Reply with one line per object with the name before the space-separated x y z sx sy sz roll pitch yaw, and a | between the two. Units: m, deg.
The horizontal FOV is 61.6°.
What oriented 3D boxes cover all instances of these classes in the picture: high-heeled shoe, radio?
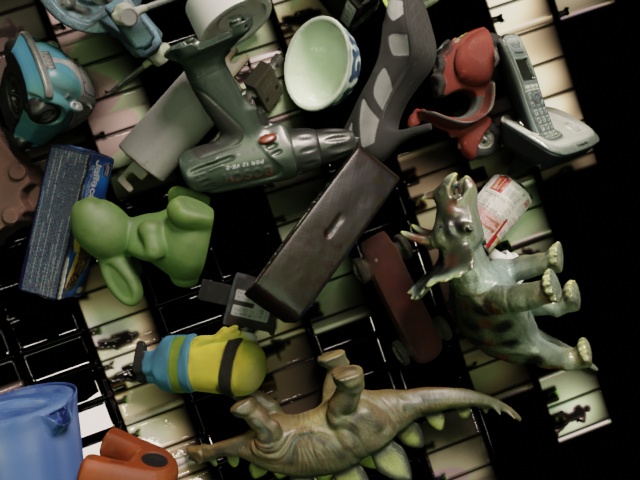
high-heeled shoe | 0.079 -0.229 0.737 0.145 0.086 0.248 -6 89 35
radio | -0.001 -0.002 0.697 0.073 0.131 0.229 39 72 -5

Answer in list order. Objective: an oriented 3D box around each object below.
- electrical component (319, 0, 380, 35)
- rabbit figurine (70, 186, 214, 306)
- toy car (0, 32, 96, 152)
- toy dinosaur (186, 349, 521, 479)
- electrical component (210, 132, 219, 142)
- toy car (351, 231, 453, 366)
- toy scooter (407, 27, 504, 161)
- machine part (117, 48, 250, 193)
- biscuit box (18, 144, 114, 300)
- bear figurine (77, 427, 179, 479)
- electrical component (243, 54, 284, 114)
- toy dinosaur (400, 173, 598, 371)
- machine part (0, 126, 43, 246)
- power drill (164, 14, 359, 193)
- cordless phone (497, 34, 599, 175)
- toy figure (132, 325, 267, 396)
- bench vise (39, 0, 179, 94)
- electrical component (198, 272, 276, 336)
electrical component | 0.025 -0.355 0.714 0.058 0.115 0.134 -42 97 -4
rabbit figurine | -0.239 -0.003 0.711 0.170 0.121 0.159 10 113 -19
toy car | -0.346 -0.183 0.693 0.103 0.161 0.109 -15 75 -42
toy dinosaur | 0.038 0.260 0.754 0.472 0.105 0.198 -17 101 5
electrical component | -0.121 -0.115 0.748 0.078 0.045 0.102 44 88 -7
toy car | 0.116 0.084 0.773 0.089 0.053 0.202 -30 98 -9
toy scooter | 0.190 -0.205 0.755 0.135 0.075 0.183 0 97 -7
machine part | -0.187 -0.165 0.725 0.079 0.079 0.243 42 90 -5
biscuit box | -0.339 -0.025 0.723 0.063 0.059 0.202 14 92 7
bear figurine | -0.266 0.377 0.726 0.132 0.120 0.195 18 96 -2
electrical component | -0.076 -0.208 0.740 0.021 0.063 0.094 28 78 25
toy dinosaur | 0.249 0.098 0.736 0.192 0.131 0.404 -9 132 33
machine part | -0.467 -0.072 0.717 0.179 0.056 0.179 0 92 -3
power drill | -0.082 -0.166 0.671 0.232 0.086 0.207 -21 124 -1
cordless phone | 0.297 -0.191 0.737 0.146 0.089 0.184 -21 95 -38
toy figure | -0.162 0.171 0.734 0.180 0.082 0.089 -5 69 1
bench vise | -0.243 -0.271 0.631 0.129 0.241 0.223 -36 137 -10
electrical component | -0.112 0.083 0.757 0.119 0.048 0.074 18 91 -7
